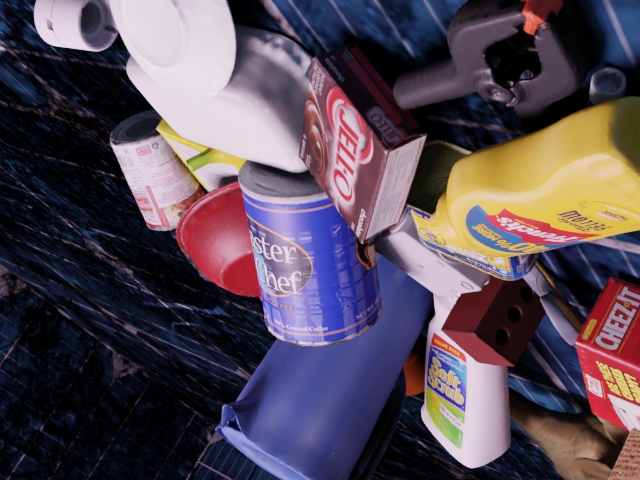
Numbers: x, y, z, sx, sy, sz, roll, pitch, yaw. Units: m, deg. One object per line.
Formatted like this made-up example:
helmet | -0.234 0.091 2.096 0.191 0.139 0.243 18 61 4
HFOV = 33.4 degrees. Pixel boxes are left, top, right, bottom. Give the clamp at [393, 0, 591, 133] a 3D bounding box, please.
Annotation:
clamp | 0.115 -0.091 0.609 0.120 0.039 0.172 20 166 -6

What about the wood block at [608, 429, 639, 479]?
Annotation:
wood block | 0.283 0.223 0.881 0.090 0.091 0.206 24 173 22

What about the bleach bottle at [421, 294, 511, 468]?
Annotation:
bleach bottle | 0.139 0.113 1.037 0.103 0.068 0.251 48 158 41

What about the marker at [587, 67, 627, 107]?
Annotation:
marker | 0.165 -0.062 0.632 0.020 0.020 0.121 26 163 18

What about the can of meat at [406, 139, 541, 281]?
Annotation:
can of meat | 0.114 -0.019 0.785 0.102 0.057 0.084 25 165 24

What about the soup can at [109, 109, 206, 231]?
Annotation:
soup can | -0.157 -0.069 1.047 0.069 0.068 0.102 15 135 45

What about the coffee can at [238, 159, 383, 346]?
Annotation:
coffee can | -0.006 0.001 0.877 0.103 0.102 0.140 18 129 38

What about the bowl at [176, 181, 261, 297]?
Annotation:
bowl | -0.052 0.008 0.999 0.162 0.055 0.162 -8 149 -5

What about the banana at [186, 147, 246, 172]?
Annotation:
banana | -0.019 -0.046 0.931 0.197 0.070 0.037 31 -161 -23

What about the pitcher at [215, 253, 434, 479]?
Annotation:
pitcher | 0.022 0.122 1.025 0.145 0.242 0.149 28 164 11

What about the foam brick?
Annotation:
foam brick | 0.152 0.062 0.913 0.053 0.078 0.051 39 164 -23

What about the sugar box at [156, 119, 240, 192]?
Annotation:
sugar box | -0.075 -0.063 1.018 0.093 0.048 0.176 23 165 28

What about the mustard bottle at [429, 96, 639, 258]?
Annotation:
mustard bottle | 0.132 -0.027 0.628 0.096 0.058 0.192 18 160 -31

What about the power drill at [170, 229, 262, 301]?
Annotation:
power drill | -0.086 0.028 1.183 0.187 0.057 0.184 43 -171 -33

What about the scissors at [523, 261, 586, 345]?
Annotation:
scissors | 0.215 0.077 0.876 0.201 0.016 0.096 45 -162 -33

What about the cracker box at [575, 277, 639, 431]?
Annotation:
cracker box | 0.313 0.123 0.813 0.214 0.072 0.164 24 162 29

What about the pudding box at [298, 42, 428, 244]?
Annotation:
pudding box | 0.027 -0.065 0.735 0.090 0.039 0.113 56 159 25
